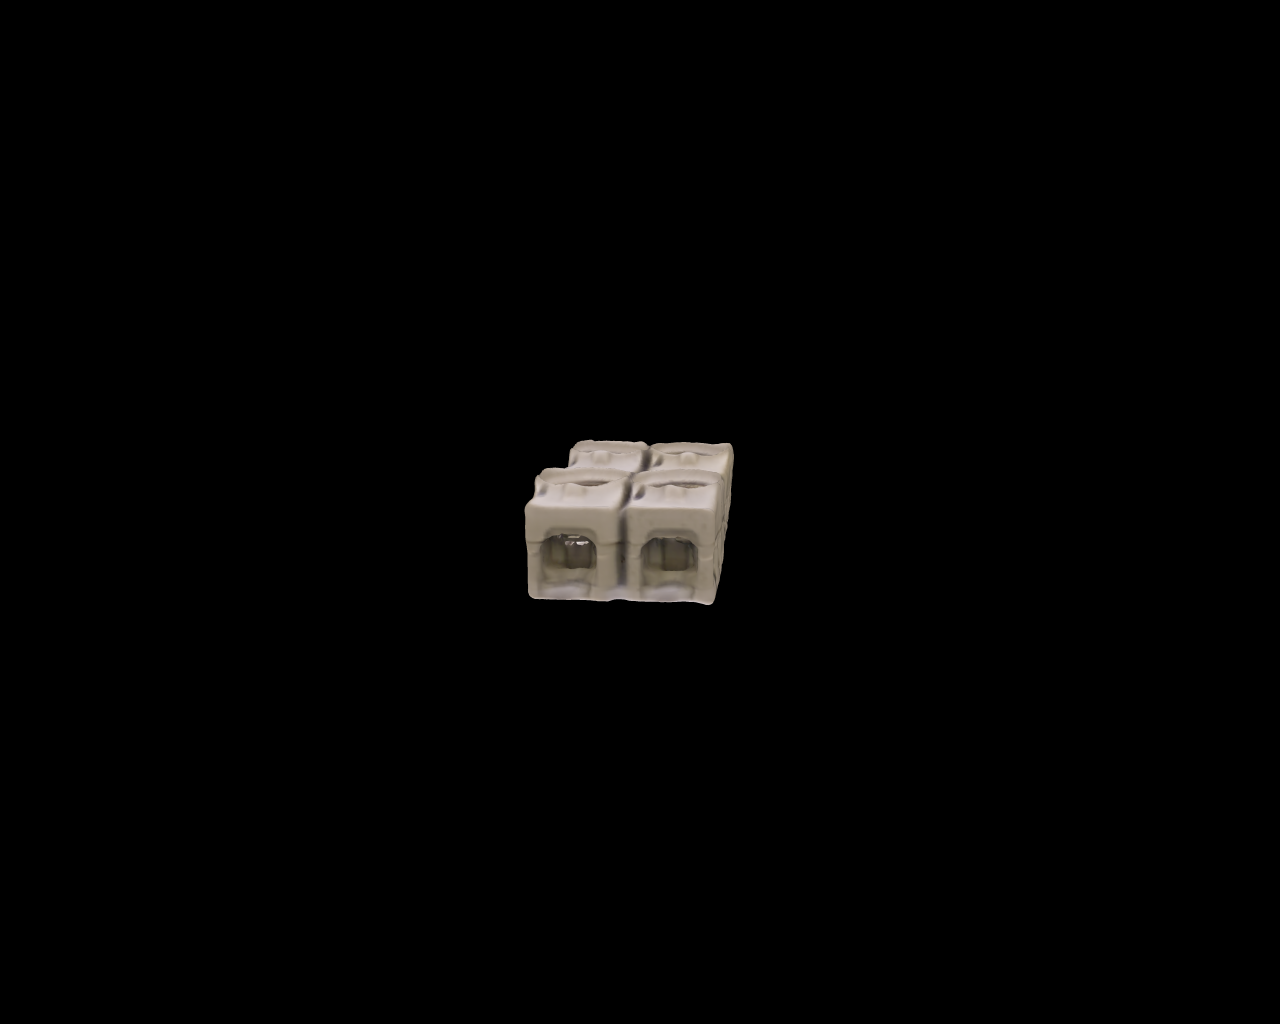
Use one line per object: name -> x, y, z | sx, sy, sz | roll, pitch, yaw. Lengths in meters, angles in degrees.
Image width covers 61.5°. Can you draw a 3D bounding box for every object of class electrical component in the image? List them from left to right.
electrical component -> 0.001, -0.003, 0.650 | 0.105, 0.060, 0.186 | 2, 14, 7
